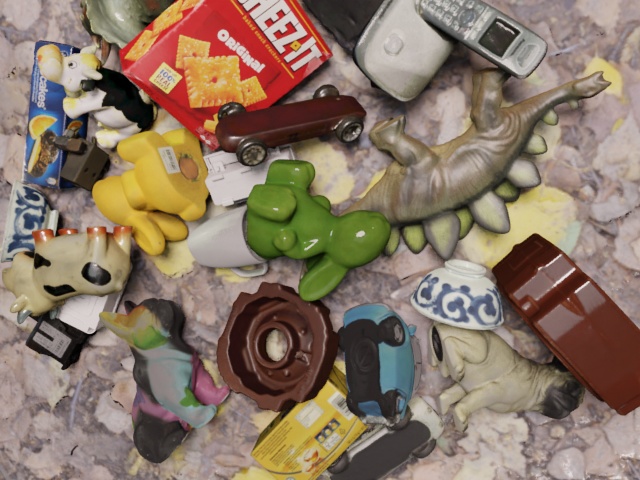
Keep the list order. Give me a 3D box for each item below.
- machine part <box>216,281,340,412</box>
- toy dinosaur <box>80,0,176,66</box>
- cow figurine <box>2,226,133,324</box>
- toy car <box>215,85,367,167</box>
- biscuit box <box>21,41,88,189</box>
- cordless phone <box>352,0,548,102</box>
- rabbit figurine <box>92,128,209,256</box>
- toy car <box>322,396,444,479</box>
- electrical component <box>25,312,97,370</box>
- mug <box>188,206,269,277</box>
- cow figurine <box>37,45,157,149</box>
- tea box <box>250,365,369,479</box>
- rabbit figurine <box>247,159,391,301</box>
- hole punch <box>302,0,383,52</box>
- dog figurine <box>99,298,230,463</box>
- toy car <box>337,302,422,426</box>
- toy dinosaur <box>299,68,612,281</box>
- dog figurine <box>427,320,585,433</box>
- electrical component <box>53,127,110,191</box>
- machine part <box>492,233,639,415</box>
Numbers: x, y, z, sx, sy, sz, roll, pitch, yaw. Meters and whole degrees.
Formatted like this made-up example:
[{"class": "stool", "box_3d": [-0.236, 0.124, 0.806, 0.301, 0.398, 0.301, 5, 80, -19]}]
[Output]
[{"class": "machine part", "box_3d": [-0.059, 0.147, 0.755, 0.180, 0.056, 0.179, -5, 79, 25]}, {"class": "toy dinosaur", "box_3d": [-0.149, -0.344, 0.697, 0.405, 0.131, 0.192, -12, 110, 4]}, {"class": "cow figurine", "box_3d": [-0.346, 0.046, 0.729, 0.195, 0.085, 0.127, -5, 87, 20]}, {"class": "toy car", "box_3d": [-0.036, -0.148, 0.696, 0.202, 0.089, 0.053, -17, 142, -22]}, {"class": "biscuit box", "box_3d": [-0.376, -0.177, 0.773, 0.059, 0.063, 0.202, 11, 100, 5]}, {"class": "cordless phone", "box_3d": [0.145, -0.211, 0.611, 0.184, 0.088, 0.146, 38, 98, 16]}, {"class": "rabbit figurine", "box_3d": [-0.242, -0.065, 0.763, 0.173, 0.122, 0.162, -15, 106, 23]}, {"class": "toy car", "box_3d": [0.090, 0.309, 0.792, 0.202, 0.056, 0.073, -40, 98, 12]}, {"class": "electrical component", "box_3d": [-0.416, 0.135, 0.834, 0.119, 0.048, 0.075, 38, 100, -1]}, {"class": "mug", "box_3d": [-0.126, 0.008, 0.766, 0.107, 0.081, 0.109, -9, 131, 25]}, {"class": "cow figurine", "box_3d": [-0.288, -0.197, 0.711, 0.098, 0.167, 0.068, -18, 66, 4]}, {"class": "tea box", "box_3d": [-0.009, 0.277, 0.791, 0.098, 0.068, 0.169, 44, 102, 1]}, {"class": "rabbit figurine", "box_3d": [-0.001, -0.002, 0.670, 0.170, 0.121, 0.159, 15, 118, 7]}, {"class": "hole punch", "box_3d": [0.046, -0.329, 0.694, 0.142, 0.092, 0.116, 47, 131, -2]}, {"class": "dog figurine", "box_3d": [-0.248, 0.193, 0.794, 0.191, 0.108, 0.219, -43, 87, 14]}, {"class": "toy car", "box_3d": [0.094, 0.167, 0.739, 0.109, 0.103, 0.161, -22, 68, 47]}, {"class": "toy dinosaur", "box_3d": [0.142, -0.075, 0.703, 0.472, 0.105, 0.198, -26, 99, 21]}, {"class": "dog figurine", "box_3d": [0.256, 0.164, 0.737, 0.191, 0.121, 0.172, -10, 101, -5]}, {"class": "electrical component", "box_3d": [-0.337, -0.114, 0.762, 0.045, 0.102, 0.078, 25, 88, 6]}, {"class": "machine part", "box_3d": [0.310, 0.096, 0.656, 0.201, 0.201, 0.087, 45, 103, -1]}]
